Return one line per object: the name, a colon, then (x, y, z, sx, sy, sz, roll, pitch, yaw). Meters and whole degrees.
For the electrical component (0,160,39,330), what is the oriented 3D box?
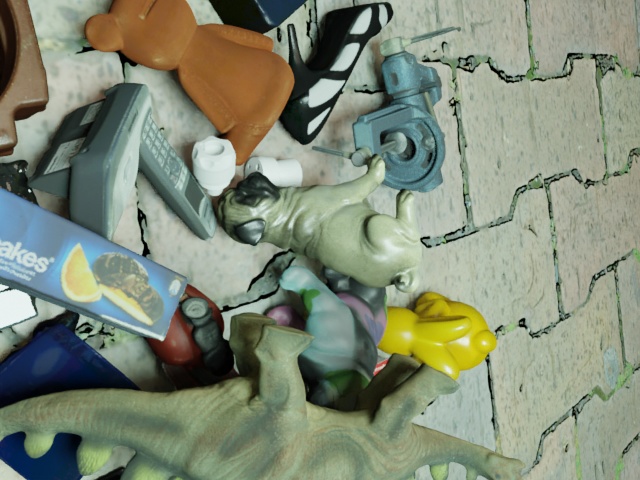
electrical component: (-0.284, 0.010, 0.441, 0.115, 0.058, 0.134, -22, 102, -36)

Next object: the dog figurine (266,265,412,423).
dog figurine: (0.039, 0.134, 0.601, 0.191, 0.108, 0.219, -6, 49, -39)

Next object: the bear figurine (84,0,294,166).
bear figurine: (-0.131, -0.178, 0.555, 0.196, 0.132, 0.120, 24, 72, -18)

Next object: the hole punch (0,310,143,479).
hole punch: (-0.228, 0.144, 0.466, 0.115, 0.092, 0.142, 51, 63, -22)

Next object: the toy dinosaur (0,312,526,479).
toy dinosaur: (-0.049, 0.163, 0.437, 0.471, 0.105, 0.198, 15, 81, -8)

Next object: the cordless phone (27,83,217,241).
cordless phone: (-0.163, -0.040, 0.513, 0.147, 0.089, 0.184, -91, 155, -45)

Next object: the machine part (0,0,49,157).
machine part: (-0.325, -0.151, 0.393, 0.201, 0.087, 0.200, -18, 101, -40)

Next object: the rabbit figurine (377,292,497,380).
rabbit figurine: (0.147, 0.139, 0.752, 0.173, 0.162, 0.121, 13, 93, -21)

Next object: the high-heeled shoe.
high-heeled shoe: (0.035, -0.225, 0.706, 0.249, 0.086, 0.145, -32, 121, -39)

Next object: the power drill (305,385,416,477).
power drill: (0.008, 0.271, 0.648, 0.207, 0.086, 0.232, -2, 85, -18)

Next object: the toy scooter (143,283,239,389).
toy scooter: (-0.108, 0.122, 0.533, 0.075, 0.135, 0.183, -32, 107, -34)

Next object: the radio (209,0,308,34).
radio: (-0.095, -0.355, 0.599, 0.131, 0.073, 0.229, -49, 120, -31)

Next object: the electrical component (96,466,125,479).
electrical component: (-0.174, 0.264, 0.485, 0.048, 0.119, 0.074, -15, 96, -39)

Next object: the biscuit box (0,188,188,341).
biscuit box: (-0.210, 0.017, 0.424, 0.202, 0.063, 0.059, 32, 67, -35)

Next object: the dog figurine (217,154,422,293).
dog figurine: (-0.002, -0.001, 0.581, 0.190, 0.172, 0.121, -13, 134, -19)

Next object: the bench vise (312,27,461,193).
bench vise: (0.103, -0.157, 0.717, 0.240, 0.129, 0.223, -33, 123, -51)
